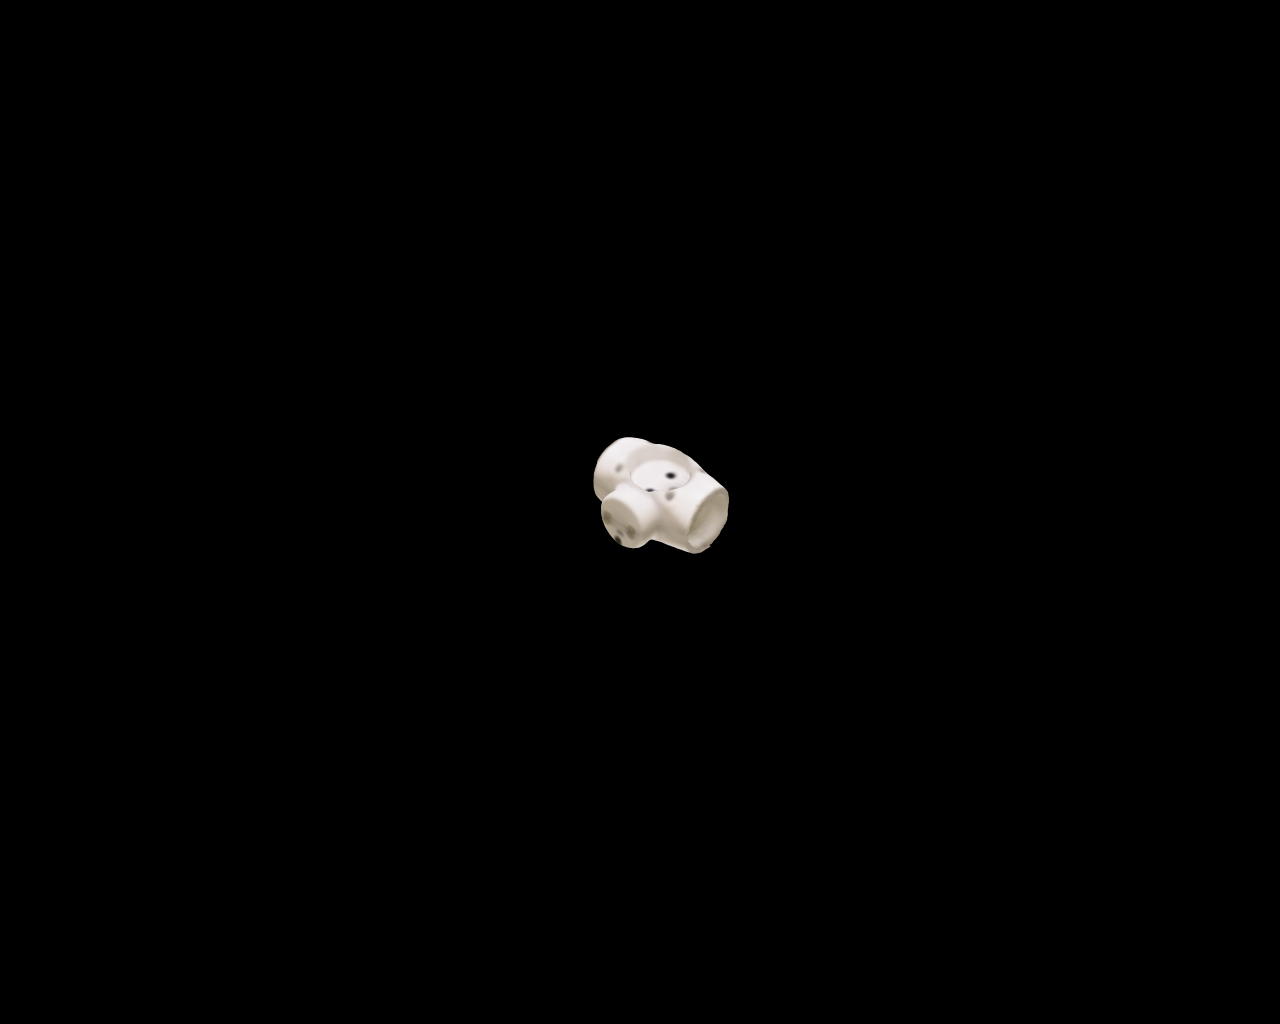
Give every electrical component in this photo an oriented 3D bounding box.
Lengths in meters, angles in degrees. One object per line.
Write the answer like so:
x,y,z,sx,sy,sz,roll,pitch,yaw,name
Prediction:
0.001,-0.003,0.650,0.077,0.044,0.079,31,51,30,electrical component
